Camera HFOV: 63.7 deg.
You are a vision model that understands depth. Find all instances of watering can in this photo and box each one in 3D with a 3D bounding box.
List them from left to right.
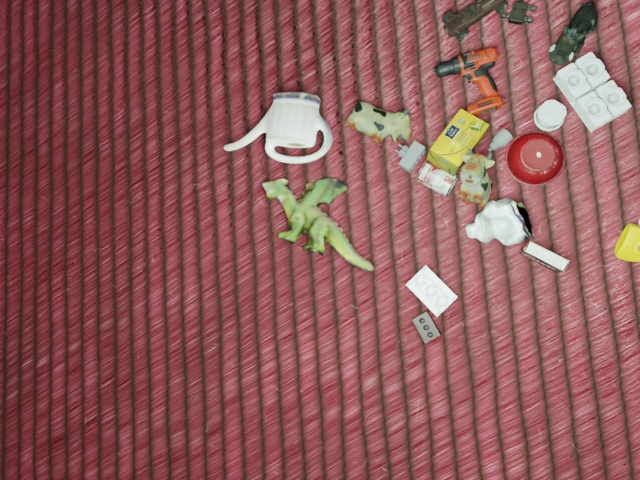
[{"bbox_3d":[-0.126,-0.353,1.594,0.348,0.225,0.103,8,-5,13],"label":"watering can"}]

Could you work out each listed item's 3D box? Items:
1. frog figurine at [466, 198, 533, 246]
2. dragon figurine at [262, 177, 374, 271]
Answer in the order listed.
[{"bbox_3d":[0.490,-0.040,1.419,0.157,0.136,0.125,-24,25,37],"label":"frog figurine"},{"bbox_3d":[0.005,-0.078,1.540,0.411,0.244,0.121,20,-9,13],"label":"dragon figurine"}]
